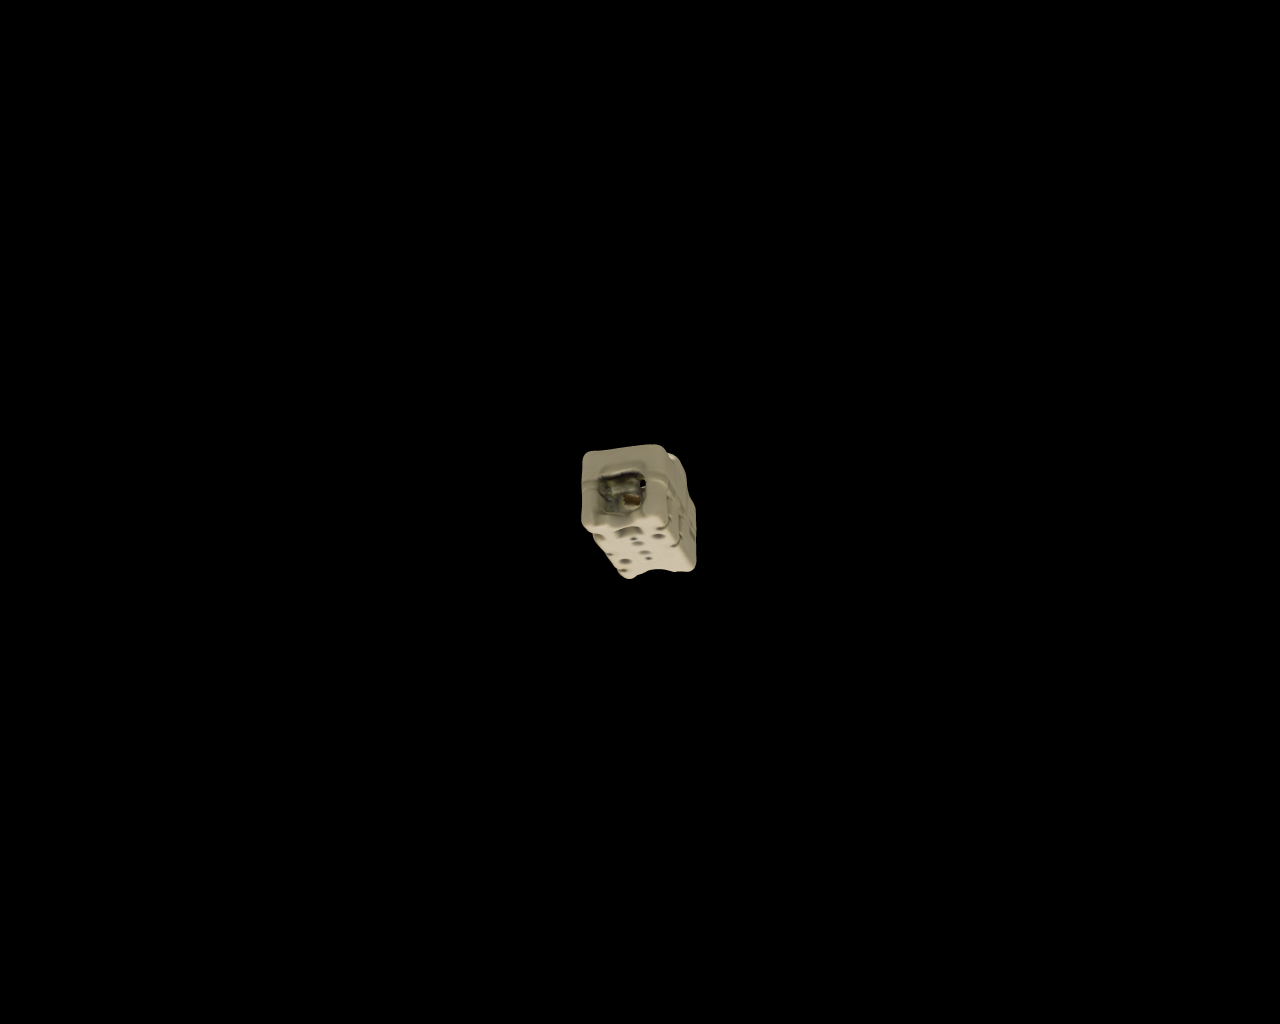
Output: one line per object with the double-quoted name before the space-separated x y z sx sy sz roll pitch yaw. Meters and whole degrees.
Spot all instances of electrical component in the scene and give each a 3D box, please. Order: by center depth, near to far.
"electrical component" 0.001 -0.003 0.650 0.050 0.056 0.089 -7 -27 14
